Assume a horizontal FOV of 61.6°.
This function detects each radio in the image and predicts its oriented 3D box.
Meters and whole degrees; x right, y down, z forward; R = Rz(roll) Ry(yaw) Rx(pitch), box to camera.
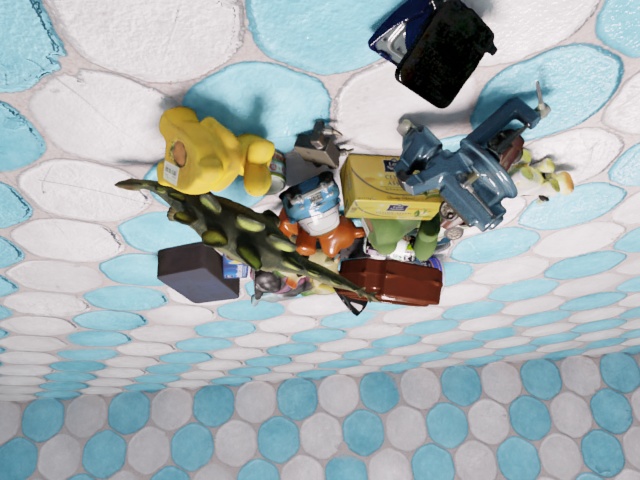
[{"bbox_3d":[-0.293,0.086,1.310,0.131,0.073,0.229,-9,154,11],"label":"radio"}]

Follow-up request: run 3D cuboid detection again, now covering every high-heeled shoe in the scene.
[{"bbox_3d":[0.011,0.107,1.298,0.249,0.145,0.086,7,-173,-22],"label":"high-heeled shoe"}]

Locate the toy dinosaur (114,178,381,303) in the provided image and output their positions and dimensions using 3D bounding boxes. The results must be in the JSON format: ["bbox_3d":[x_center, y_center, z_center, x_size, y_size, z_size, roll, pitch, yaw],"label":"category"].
[{"bbox_3d":[-0.119,-0.003,0.908,0.471,0.105,0.199,23,-176,-11],"label":"toy dinosaur"}]

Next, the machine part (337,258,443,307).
[{"bbox_3d":[0.155,0.098,1.204,0.201,0.087,0.201,12,171,-22],"label":"machine part"}]

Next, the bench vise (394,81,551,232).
[{"bbox_3d":[0.239,-0.140,0.831,0.240,0.224,0.128,-41,154,5],"label":"bench vise"}]

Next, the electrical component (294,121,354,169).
[{"bbox_3d":[0.006,-0.151,0.876,0.078,0.045,0.102,14,166,33],"label":"electrical component"}]

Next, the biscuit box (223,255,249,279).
[{"bbox_3d":[-0.188,0.026,1.205,0.059,0.063,0.202,0,155,-9],"label":"biscuit box"}]

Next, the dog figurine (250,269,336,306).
[{"bbox_3d":[-0.063,0.090,1.330,0.219,0.108,0.191,-4,153,-14],"label":"dog figurine"}]

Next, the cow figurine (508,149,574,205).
[{"bbox_3d":[0.399,-0.108,1.017,0.167,0.068,0.098,13,156,-29],"label":"cow figurine"}]

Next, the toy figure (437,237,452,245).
[{"bbox_3d":[0.236,-0.009,1.209,0.155,0.057,0.064,-17,174,19],"label":"toy figure"}]

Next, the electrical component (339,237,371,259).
[{"bbox_3d":[0.077,0.018,1.249,0.075,0.047,0.119,-3,-178,0],"label":"electrical component"}]

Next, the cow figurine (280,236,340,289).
[{"bbox_3d":[-0.041,0.039,1.185,0.195,0.085,0.127,34,107,-12],"label":"cow figurine"}]

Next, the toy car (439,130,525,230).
[{"bbox_3d":[0.280,-0.097,0.924,0.202,0.053,0.089,-57,150,13],"label":"toy car"}]

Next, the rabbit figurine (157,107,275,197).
[{"bbox_3d":[-0.135,-0.130,0.803,0.163,0.121,0.173,17,-162,36],"label":"rabbit figurine"}]

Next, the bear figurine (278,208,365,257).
[{"bbox_3d":[-0.001,-0.007,1.098,0.120,0.132,0.195,2,160,38],"label":"bear figurine"}]

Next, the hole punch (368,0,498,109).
[{"bbox_3d":[0.137,-0.243,0.664,0.142,0.092,0.115,20,116,-39],"label":"hole punch"}]

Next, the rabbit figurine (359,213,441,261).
[{"bbox_3d":[0.176,-0.047,1.039,0.170,0.159,0.121,-19,147,-7],"label":"rabbit figurine"}]

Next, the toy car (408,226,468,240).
[{"bbox_3d":[0.225,-0.028,1.145,0.202,0.073,0.056,-15,131,22],"label":"toy car"}]

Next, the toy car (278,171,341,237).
[{"bbox_3d":[-0.005,-0.059,0.943,0.109,0.103,0.162,-26,-173,-5],"label":"toy car"}]

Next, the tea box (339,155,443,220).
[{"bbox_3d":[0.127,-0.093,0.961,0.170,0.098,0.068,-1,155,-15],"label":"tea box"}]
